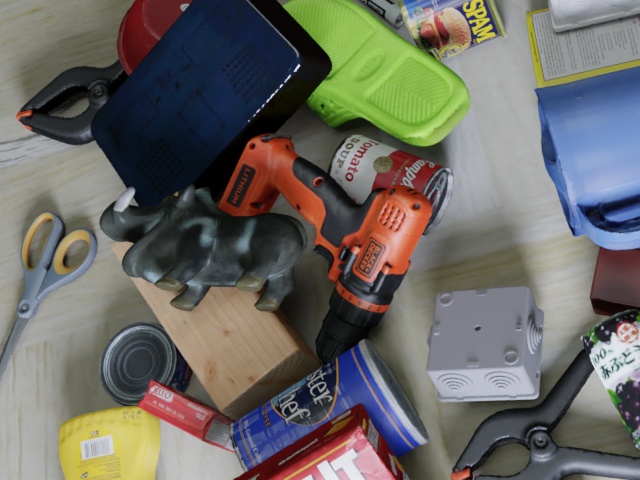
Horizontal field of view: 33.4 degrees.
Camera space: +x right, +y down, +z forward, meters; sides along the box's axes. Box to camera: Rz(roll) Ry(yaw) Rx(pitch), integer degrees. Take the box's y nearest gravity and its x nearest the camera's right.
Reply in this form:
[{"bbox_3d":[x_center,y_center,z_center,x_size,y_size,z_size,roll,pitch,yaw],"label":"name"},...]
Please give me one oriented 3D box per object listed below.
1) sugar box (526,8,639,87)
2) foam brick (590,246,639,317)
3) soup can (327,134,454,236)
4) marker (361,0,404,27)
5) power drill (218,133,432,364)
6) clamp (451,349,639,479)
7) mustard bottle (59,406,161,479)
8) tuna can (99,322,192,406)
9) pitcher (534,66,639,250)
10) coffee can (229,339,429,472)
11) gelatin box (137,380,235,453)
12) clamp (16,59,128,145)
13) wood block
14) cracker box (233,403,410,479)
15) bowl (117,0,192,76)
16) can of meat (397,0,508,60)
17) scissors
[{"bbox_3d":[0.286,-0.186,0.991,0.176,0.048,0.093,-10,63,13],"label":"sugar box"},{"bbox_3d":[0.273,0.040,0.905,0.078,0.051,0.053,12,75,23],"label":"foam brick"},{"bbox_3d":[0.065,-0.053,1.004,0.102,0.068,0.068,24,79,26],"label":"soup can"},{"bbox_3d":[0.043,-0.262,1.120,0.020,0.020,0.121,-46,63,-2],"label":"marker"},{"bbox_3d":[-0.006,0.001,0.982,0.188,0.057,0.184,34,109,21],"label":"power drill"},{"bbox_3d":[0.188,0.161,0.896,0.171,0.039,0.120,-15,59,6],"label":"clamp"},{"bbox_3d":[-0.190,0.255,0.979,0.096,0.058,0.191,-13,66,13],"label":"mustard bottle"},{"bbox_3d":[-0.170,0.123,1.037,0.086,0.033,0.086,-7,68,17],"label":"tuna can"},{"bbox_3d":[0.312,-0.087,0.898,0.243,0.145,0.149,-15,91,10],"label":"pitcher"},{"bbox_3d":[0.008,0.165,0.920,0.140,0.102,0.103,-33,63,5],"label":"coffee can"},{"bbox_3d":[-0.113,0.161,0.971,0.073,0.089,0.030,23,80,25],"label":"gelatin box"},{"bbox_3d":[-0.227,-0.147,1.160,0.210,0.036,0.164,-19,64,7],"label":"clamp"},{"bbox_3d":[-0.095,0.064,1.002,0.090,0.090,0.206,-39,62,1],"label":"wood block"},{"bbox_3d":[0.021,0.266,0.843,0.164,0.072,0.213,-32,94,5],"label":"cracker box"},{"bbox_3d":[-0.139,-0.228,1.126,0.162,0.055,0.162,0,67,1],"label":"bowl"},{"bbox_3d":[0.126,-0.222,1.030,0.084,0.102,0.057,-21,62,13],"label":"can of meat"},{"bbox_3d":[-0.286,0.065,1.110,0.096,0.016,0.201,-1,70,19],"label":"scissors"}]
